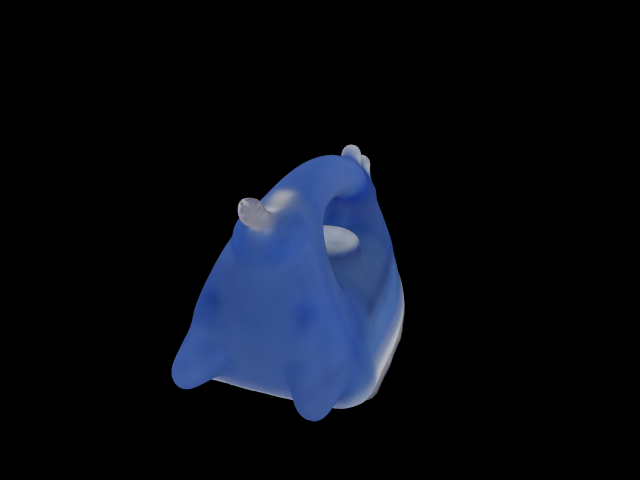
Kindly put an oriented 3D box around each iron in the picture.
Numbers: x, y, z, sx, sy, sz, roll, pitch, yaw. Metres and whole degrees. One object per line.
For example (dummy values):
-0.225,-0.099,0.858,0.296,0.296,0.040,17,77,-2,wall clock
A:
0.004,0.001,0.400,0.118,0.141,0.259,8,26,18,iron
